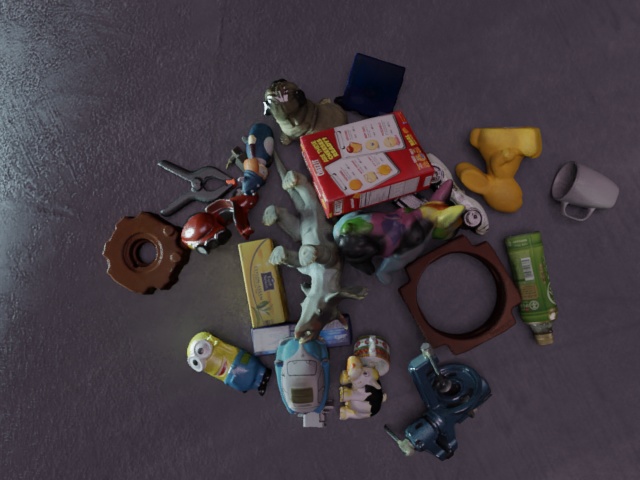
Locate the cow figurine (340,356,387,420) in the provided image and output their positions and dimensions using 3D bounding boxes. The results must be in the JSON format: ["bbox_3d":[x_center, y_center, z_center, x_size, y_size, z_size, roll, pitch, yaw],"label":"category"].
[{"bbox_3d":[0.087,0.289,1.047,0.098,0.167,0.068,3,45,-1],"label":"cow figurine"}]

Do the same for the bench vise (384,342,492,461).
[{"bbox_3d":[0.219,0.299,1.029,0.224,0.129,0.240,-29,119,-5],"label":"bench vise"}]

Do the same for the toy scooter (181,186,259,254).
[{"bbox_3d":[-0.194,-0.028,1.087,0.184,0.075,0.135,-35,43,-1],"label":"toy scooter"}]

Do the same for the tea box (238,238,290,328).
[{"bbox_3d":[-0.112,0.086,1.093,0.068,0.098,0.169,-10,86,3],"label":"tea box"}]

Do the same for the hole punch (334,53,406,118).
[{"bbox_3d":[0.109,-0.311,1.097,0.142,0.092,0.115,18,93,1],"label":"hole punch"}]

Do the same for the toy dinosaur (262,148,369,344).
[{"bbox_3d":[-0.007,-0.006,1.065,0.131,0.192,0.405,-26,53,29],"label":"toy dinosaur"}]

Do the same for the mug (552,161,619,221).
[{"bbox_3d":[0.527,-0.089,1.061,0.107,0.081,0.109,17,84,-5],"label":"mug"}]

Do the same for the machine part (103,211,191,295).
[{"bbox_3d":[-0.367,0.028,1.134,0.179,0.056,0.179,0,88,6],"label":"machine part"}]

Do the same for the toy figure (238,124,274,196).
[{"bbox_3d":[-0.126,-0.160,1.077,0.064,0.058,0.154,21,61,-32],"label":"toy figure"}]

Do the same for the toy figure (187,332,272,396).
[{"bbox_3d":[-0.187,0.254,1.102,0.180,0.089,0.082,25,76,-4],"label":"toy figure"}]

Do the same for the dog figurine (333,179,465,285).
[{"bbox_3d":[0.157,-0.030,0.991,0.191,0.108,0.219,29,122,-34],"label":"dog figurine"}]

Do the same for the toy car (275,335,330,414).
[{"bbox_3d":[-0.035,0.269,1.026,0.109,0.103,0.161,-1,99,3],"label":"toy car"}]

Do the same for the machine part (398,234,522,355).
[{"bbox_3d":[0.273,0.107,1.065,0.201,0.087,0.201,-30,84,3],"label":"machine part"}]

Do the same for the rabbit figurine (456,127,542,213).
[{"bbox_3d":[0.356,-0.136,1.062,0.162,0.122,0.173,-5,107,6],"label":"rabbit figurine"}]

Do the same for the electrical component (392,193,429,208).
[{"bbox_3d":[0.205,-0.058,1.087,0.119,0.075,0.048,41,93,1],"label":"electrical component"}]

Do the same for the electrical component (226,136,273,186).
[{"bbox_3d":[-0.147,-0.160,1.132,0.102,0.045,0.078,42,63,2],"label":"electrical component"}]

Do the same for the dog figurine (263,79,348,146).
[{"bbox_3d":[-0.016,-0.242,1.051,0.172,0.190,0.121,-1,88,2],"label":"dog figurine"}]

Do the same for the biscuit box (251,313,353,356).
[{"bbox_3d":[-0.034,0.193,1.100,0.203,0.063,0.059,-7,87,3],"label":"biscuit box"}]

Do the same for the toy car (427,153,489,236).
[{"bbox_3d":[0.267,-0.090,1.082,0.056,0.073,0.202,-42,86,2],"label":"toy car"}]
